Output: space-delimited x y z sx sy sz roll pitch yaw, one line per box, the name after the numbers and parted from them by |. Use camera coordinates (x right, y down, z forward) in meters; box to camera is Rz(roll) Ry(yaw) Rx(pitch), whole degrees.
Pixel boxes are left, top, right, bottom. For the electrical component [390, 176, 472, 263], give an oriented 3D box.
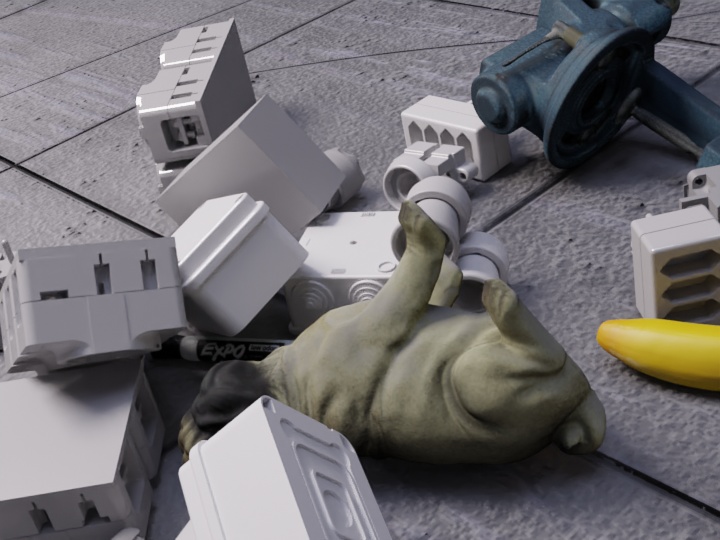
0.047 -0.030 0.697 0.045 0.045 0.055 -1 34 18 | electrical component

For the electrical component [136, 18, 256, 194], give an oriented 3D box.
-0.140 -0.135 0.948 0.060 0.105 0.186 -8 32 8 | electrical component

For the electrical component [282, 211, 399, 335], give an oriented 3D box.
0.000 0.000 0.740 0.100 0.048 0.099 0 34 19 | electrical component

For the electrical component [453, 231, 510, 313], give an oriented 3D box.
0.075 0.006 0.707 0.045 0.045 0.055 -3 33 15 | electrical component

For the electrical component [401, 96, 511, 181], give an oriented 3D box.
0.092 -0.119 0.895 0.083 0.047 0.076 21 45 41 | electrical component

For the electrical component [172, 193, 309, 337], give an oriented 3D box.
-0.094 -0.005 0.718 0.078 0.057 0.113 -48 17 -15 | electrical component

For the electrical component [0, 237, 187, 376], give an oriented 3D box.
-0.169 0.029 0.665 0.089 0.061 0.150 -6 -9 -23 | electrical component

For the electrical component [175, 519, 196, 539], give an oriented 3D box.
-0.084 0.159 0.524 0.043 0.043 0.081 6 37 27 | electrical component

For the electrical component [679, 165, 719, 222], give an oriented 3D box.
0.252 -0.042 0.724 0.081 0.042 0.063 -11 28 1 | electrical component

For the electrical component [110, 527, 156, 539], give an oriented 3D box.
-0.123 0.159 0.544 0.040 0.040 0.046 5 30 26 | electrical component

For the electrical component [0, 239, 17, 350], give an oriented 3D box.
-0.256 0.012 0.784 0.066 0.076 0.047 -12 32 0 | electrical component

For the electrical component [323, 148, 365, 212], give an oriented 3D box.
-0.029 -0.067 0.861 0.043 0.043 0.062 16 43 37 | electrical component

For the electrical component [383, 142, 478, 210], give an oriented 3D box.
0.050 -0.072 0.839 0.066 0.048 0.055 12 32 34 | electrical component

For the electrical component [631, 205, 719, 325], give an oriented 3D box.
0.193 -0.008 0.668 0.047 0.065 0.076 -13 31 0 | electrical component

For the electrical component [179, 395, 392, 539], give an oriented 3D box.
-0.030 0.125 0.496 0.057 0.078 0.113 -40 46 15 | electrical component

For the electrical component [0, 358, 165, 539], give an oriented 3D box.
-0.213 0.121 0.614 0.186 0.060 0.105 -10 32 4 | electrical component
